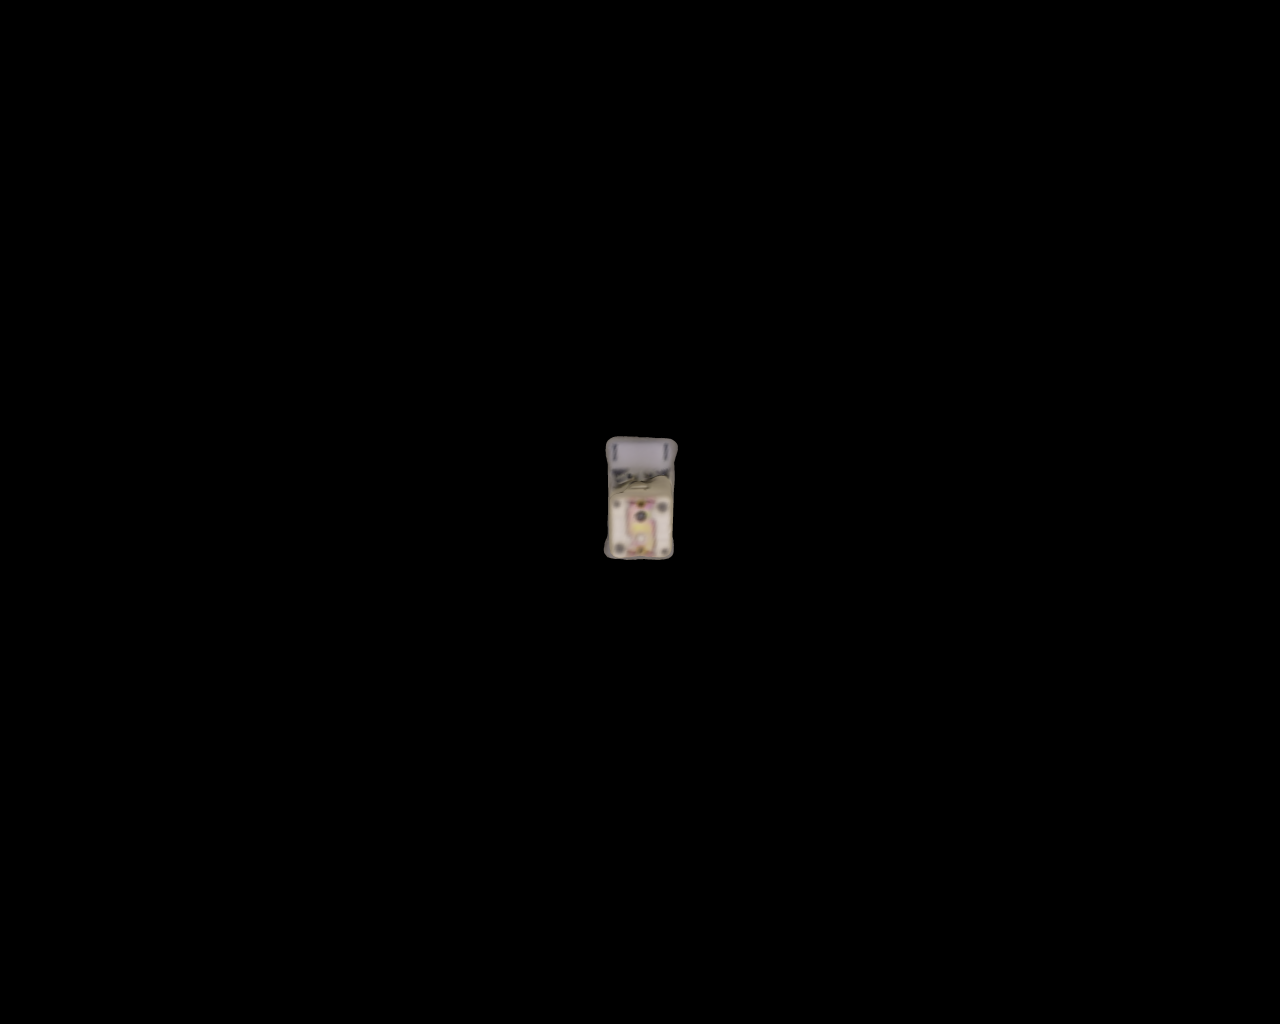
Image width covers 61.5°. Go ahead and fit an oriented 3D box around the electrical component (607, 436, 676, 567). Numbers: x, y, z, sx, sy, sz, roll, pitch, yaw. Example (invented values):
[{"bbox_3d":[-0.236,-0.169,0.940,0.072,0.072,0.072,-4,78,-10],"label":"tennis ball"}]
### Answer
[{"bbox_3d":[0.001,-0.003,0.650,0.042,0.080,0.064,0,24,0],"label":"electrical component"}]
